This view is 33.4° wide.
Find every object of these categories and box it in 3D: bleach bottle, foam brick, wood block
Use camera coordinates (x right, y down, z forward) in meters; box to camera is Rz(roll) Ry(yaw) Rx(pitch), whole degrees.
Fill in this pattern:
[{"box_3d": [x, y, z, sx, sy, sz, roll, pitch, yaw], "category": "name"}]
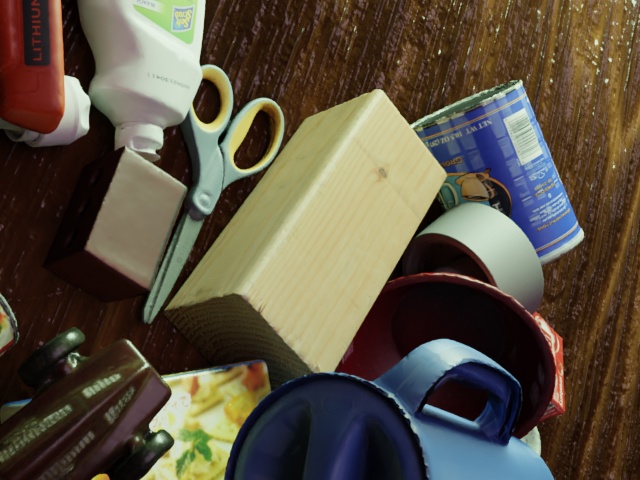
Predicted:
[{"box_3d": [-0.123, -0.177, 0.703, 0.102, 0.068, 0.251, 10, 76, -40], "category": "bleach bottle"}, {"box_3d": [-0.127, -0.008, 0.663, 0.051, 0.053, 0.078, 34, 58, -32], "category": "foam brick"}, {"box_3d": [-0.004, 0.001, 0.747, 0.090, 0.090, 0.205, 49, 52, -21], "category": "wood block"}]

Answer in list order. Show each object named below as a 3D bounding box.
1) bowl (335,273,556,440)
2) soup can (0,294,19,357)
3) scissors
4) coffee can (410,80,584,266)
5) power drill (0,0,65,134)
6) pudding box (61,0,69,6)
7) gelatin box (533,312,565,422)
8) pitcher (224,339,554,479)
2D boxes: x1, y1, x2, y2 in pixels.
[{"box_3d": [0.092, 0.082, 0.788, 0.162, 0.162, 0.055, 55, 25, -18], "category": "bowl"}, {"box_3d": [-0.217, 0.063, 0.553, 0.068, 0.069, 0.102, 56, 50, -17], "category": "soup can"}, {"box_3d": [-0.091, -0.044, 0.730, 0.096, 0.016, 0.201, 51, 51, -18], "category": "scissors"}, {"box_3d": [0.145, -0.048, 0.886, 0.102, 0.103, 0.140, -31, 101, -42], "category": "coffee can"}, {"box_3d": [-0.232, -0.097, 0.561, 0.187, 0.057, 0.184, 0, 86, -28], "category": "power drill"}, {"box_3d": [-0.185, -0.181, 0.627, 0.113, 0.090, 0.039, 13, 70, -40], "category": "pudding box"}, {"box_3d": [0.178, 0.099, 0.913, 0.073, 0.030, 0.089, 44, 35, -24], "category": "gelatin box"}, {"box_3d": [0.067, 0.156, 0.669, 0.242, 0.149, 0.145, 23, 57, -55], "category": "pitcher"}]
